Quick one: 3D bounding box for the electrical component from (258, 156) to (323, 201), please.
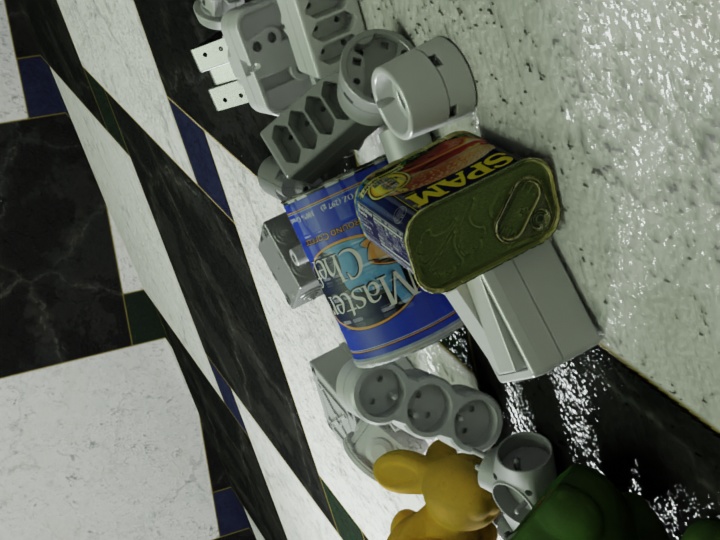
[{"bbox_3d":[-0.067,-0.087,1.061,0.081,0.043,0.043,31,144,62],"label":"electrical component"}]

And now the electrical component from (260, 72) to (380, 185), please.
[{"bbox_3d":[-0.020,-0.110,0.849,0.047,0.083,0.076,58,-159,18],"label":"electrical component"}]

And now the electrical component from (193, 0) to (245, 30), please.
[{"bbox_3d":[-0.131,-0.257,0.997,0.066,0.048,0.055,52,153,33],"label":"electrical component"}]

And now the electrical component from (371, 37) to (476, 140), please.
[{"bbox_3d":[0.040,-0.115,0.689,0.055,0.047,0.055,54,161,29],"label":"electrical component"}]

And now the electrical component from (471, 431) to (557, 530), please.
[{"bbox_3d":[0.120,0.164,0.848,0.079,0.044,0.077,21,137,41],"label":"electrical component"}]

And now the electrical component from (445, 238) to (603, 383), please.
[{"bbox_3d":[0.098,0.020,0.690,0.096,0.061,0.062,63,163,2],"label":"electrical component"}]

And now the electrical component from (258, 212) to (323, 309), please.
[{"bbox_3d":[-0.069,-0.013,1.168,0.099,0.048,0.099,60,163,12],"label":"electrical component"}]

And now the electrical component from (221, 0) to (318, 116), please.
[{"bbox_3d":[-0.079,-0.185,0.932,0.059,0.054,0.095,27,140,64],"label":"electrical component"}]

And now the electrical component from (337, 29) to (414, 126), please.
[{"bbox_3d":[0.011,-0.131,0.742,0.055,0.055,0.047,61,167,9],"label":"electrical component"}]

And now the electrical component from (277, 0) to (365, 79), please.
[{"bbox_3d":[-0.035,-0.187,0.806,0.077,0.047,0.065,36,148,58],"label":"electrical component"}]

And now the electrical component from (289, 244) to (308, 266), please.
[{"bbox_3d":[-0.036,-0.024,1.027,0.043,0.062,0.043,54,160,29],"label":"electrical component"}]

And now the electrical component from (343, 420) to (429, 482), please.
[{"bbox_3d":[0.027,0.182,1.103,0.080,0.051,0.080,33,-166,-9],"label":"electrical component"}]

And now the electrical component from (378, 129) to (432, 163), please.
[{"bbox_3d":[0.039,-0.075,0.763,0.065,0.044,0.044,69,163,-1],"label":"electrical component"}]

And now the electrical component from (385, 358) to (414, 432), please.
[{"bbox_3d":[0.031,0.114,1.067,0.081,0.042,0.063,51,156,34],"label":"electrical component"}]

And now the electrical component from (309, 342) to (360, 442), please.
[{"bbox_3d":[-0.001,0.154,1.195,0.109,0.056,0.108,43,154,49],"label":"electrical component"}]

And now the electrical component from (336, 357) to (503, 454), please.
[{"bbox_3d":[0.044,0.108,0.893,0.074,0.138,0.052,12,82,70],"label":"electrical component"}]
